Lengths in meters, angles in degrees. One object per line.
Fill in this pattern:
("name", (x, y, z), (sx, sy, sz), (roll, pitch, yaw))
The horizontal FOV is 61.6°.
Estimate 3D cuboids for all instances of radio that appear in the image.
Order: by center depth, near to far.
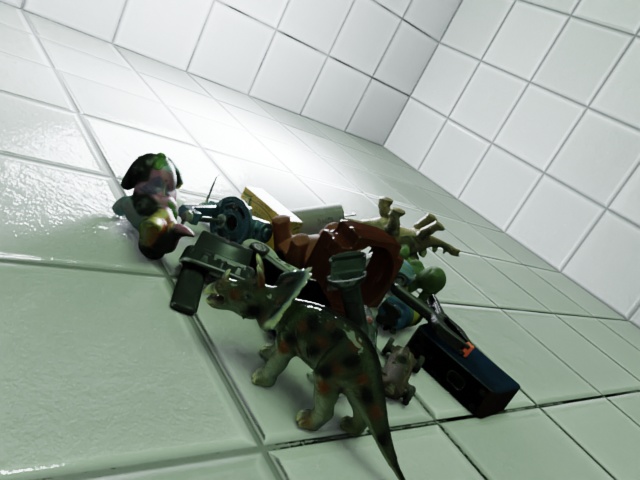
("radio", (0.302, 0.273, 1.160), (0.131, 0.073, 0.230), (2, 30, -50))

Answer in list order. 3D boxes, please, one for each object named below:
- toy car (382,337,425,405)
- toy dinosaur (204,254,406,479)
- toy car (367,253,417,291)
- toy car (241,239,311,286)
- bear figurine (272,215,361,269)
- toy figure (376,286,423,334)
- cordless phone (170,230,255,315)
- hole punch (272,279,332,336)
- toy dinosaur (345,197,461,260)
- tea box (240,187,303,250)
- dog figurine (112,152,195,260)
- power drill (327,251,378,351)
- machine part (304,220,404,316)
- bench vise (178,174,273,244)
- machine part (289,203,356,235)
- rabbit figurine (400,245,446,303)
("toy car", (0.155, 0.248, 1.053), (0.089, 0.053, 0.202), (29, 20, 12))
("toy dinosaur", (0.010, 0.175, 0.827), (0.405, 0.192, 0.131), (33, 22, 16))
("toy car", (0.150, 0.075, 1.314), (0.162, 0.103, 0.109), (-13, -3, 9))
("toy car", (-0.093, 0.073, 1.124), (0.202, 0.073, 0.056), (35, 20, 19))
("bear figurine", (-0.003, -0.001, 1.225), (0.196, 0.131, 0.120), (-19, 46, -25))
("toy figure", (0.188, 0.170, 1.255), (0.089, 0.082, 0.180), (53, 17, 12))
("cordless phone", (-0.196, 0.080, 0.992), (0.146, 0.088, 0.184), (24, 31, -15))
("hole punch", (-0.044, 0.146, 1.018), (0.116, 0.092, 0.142), (-11, 35, -14))
("toy dinosaur", (0.184, -0.014, 1.533), (0.471, 0.198, 0.105), (18, 20, -11))
("tea box", (-0.135, -0.051, 1.351), (0.170, 0.098, 0.068), (37, 20, 29))
("dog figurine", (-0.312, -0.067, 1.048), (0.108, 0.191, 0.219), (21, 4, -39))
("power drill", (0.067, 0.129, 1.051), (0.086, 0.207, 0.232), (-3, 27, 7))
("machine part", (0.068, 0.064, 1.172), (0.201, 0.201, 0.087), (10, 24, -41))
("bench vise", (-0.231, -0.053, 1.199), (0.224, 0.128, 0.240), (34, 16, 29))
("machine part", (-0.023, -0.051, 1.425), (0.243, 0.079, 0.079), (-7, 27, -8))
("rabbit figurine", (0.256, 0.110, 1.415), (0.170, 0.121, 0.158), (8, -44, 44))
